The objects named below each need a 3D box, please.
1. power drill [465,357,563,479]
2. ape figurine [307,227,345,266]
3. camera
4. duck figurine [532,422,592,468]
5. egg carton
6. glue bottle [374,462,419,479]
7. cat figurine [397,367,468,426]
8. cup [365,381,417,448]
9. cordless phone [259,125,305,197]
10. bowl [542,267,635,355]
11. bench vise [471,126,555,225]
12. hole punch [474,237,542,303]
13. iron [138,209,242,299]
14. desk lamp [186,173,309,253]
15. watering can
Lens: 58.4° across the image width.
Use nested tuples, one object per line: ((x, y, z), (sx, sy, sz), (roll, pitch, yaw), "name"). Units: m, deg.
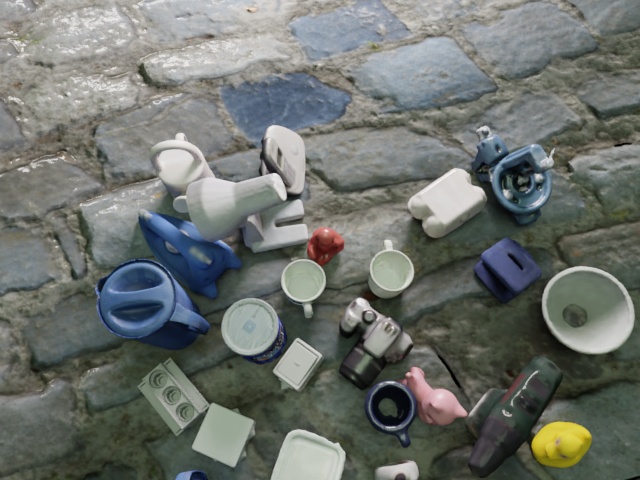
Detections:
((0.314, 0.304, 0.974), (0.075, 0.208, 0.230), (39, 77, 14), "power drill")
((0.011, 0.004, 1.151), (0.077, 0.092, 0.076), (-3, 71, 2), "ape figurine")
((0.085, 0.200, 1.077), (0.143, 0.101, 0.137), (37, 77, 14), "camera")
((0.436, 0.363, 1.013), (0.104, 0.086, 0.077), (-19, 71, -3), "duck figurine")
((0.262, -0.075, 1.177), (0.150, 0.069, 0.107), (-35, 73, -9), "egg carton")
((0.133, 0.400, 0.970), (0.078, 0.173, 0.037), (-14, 71, -1), "glue bottle")
((0.199, 0.286, 1.034), (0.067, 0.118, 0.127), (-43, 74, -11), "cat figurine")
((0.132, 0.318, 1.039), (0.091, 0.095, 0.117), (-23, 72, -4), "cup")
((-0.083, -0.182, 1.169), (0.094, 0.185, 0.147), (-2, 71, 2), "cordless phone")
((0.499, 0.139, 1.091), (0.167, 0.075, 0.167), (-1, 71, 3), "bowl")
((0.368, -0.141, 1.114), (0.207, 0.220, 0.121), (41, 78, 15), "bench vise")
((0.369, 0.052, 1.118), (0.101, 0.091, 0.108), (-37, 74, -9), "hole punch")
((-0.289, 0.000, 1.142), (0.258, 0.141, 0.119), (34, 76, 13), "iron")
((-0.136, -0.057, 1.115), (0.203, 0.213, 0.118), (-12, 71, -1), "desk lamp")
((-0.276, -0.140, 1.160), (0.101, 0.194, 0.172), (-30, 72, -7), "watering can")
